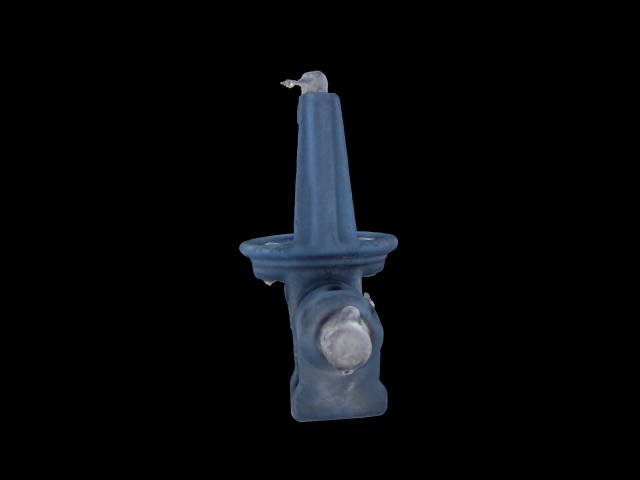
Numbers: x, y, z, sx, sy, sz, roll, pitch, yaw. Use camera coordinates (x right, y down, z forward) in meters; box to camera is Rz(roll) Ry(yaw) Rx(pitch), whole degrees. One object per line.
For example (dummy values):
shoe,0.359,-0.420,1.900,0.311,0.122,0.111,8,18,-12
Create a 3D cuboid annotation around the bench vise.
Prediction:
bench vise,0.015,0.000,0.405,0.122,0.220,0.206,-10,24,-23
